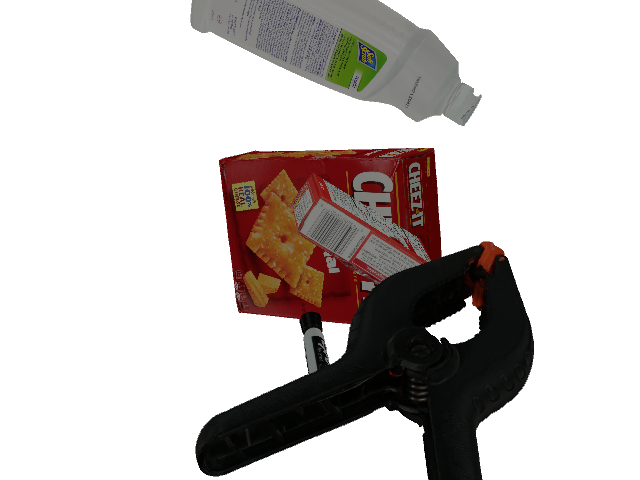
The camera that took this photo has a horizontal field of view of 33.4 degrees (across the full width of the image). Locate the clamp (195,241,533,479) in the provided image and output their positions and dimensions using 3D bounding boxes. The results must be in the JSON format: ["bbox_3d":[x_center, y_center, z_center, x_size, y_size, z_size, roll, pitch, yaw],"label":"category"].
[{"bbox_3d":[0.046,0.064,0.438,0.120,0.039,0.171,32,52,23],"label":"clamp"}]

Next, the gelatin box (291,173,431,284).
[{"bbox_3d":[0.026,-0.002,0.673,0.089,0.030,0.073,32,11,-12],"label":"gelatin box"}]

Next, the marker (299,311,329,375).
[{"bbox_3d":[-0.003,0.094,0.860,0.020,0.020,0.121,0,29,-7],"label":"marker"}]

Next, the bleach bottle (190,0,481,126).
[{"bbox_3d":[0.015,-0.164,0.884,0.251,0.068,0.103,31,-35,8],"label":"bleach bottle"}]

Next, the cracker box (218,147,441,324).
[{"bbox_3d":[0.008,-0.005,1.042,0.214,0.164,0.071,3,14,35],"label":"cracker box"}]
